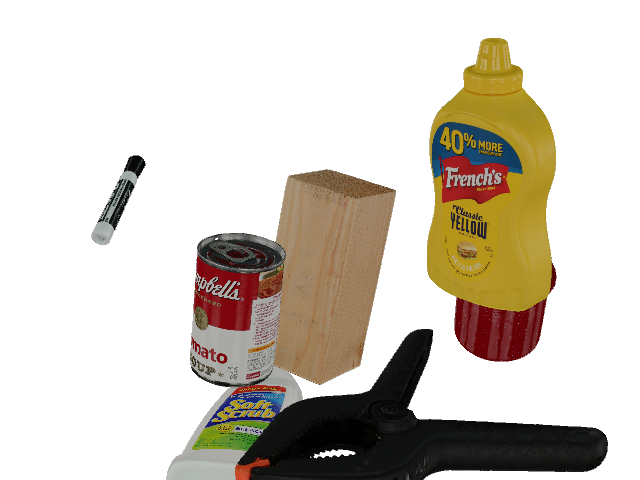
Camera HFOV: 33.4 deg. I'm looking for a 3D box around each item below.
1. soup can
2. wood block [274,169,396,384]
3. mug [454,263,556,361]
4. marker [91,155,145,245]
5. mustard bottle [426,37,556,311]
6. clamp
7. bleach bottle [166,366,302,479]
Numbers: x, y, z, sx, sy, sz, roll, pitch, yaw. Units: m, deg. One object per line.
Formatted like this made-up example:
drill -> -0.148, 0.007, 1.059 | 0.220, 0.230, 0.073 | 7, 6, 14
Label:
soup can -> -0.065, 0.053, 0.827 | 0.068, 0.102, 0.068 | 6, 23, -3
wood block -> 0.004, 0.036, 1.154 | 0.090, 0.206, 0.090 | 19, 18, 27
mug -> 0.164, 0.051, 1.001 | 0.093, 0.081, 0.117 | -11, 41, -12
marker -> -0.203, -0.044, 1.082 | 0.020, 0.121, 0.020 | 8, -43, 8
mustard bottle -> 0.123, -0.050, 0.770 | 0.058, 0.192, 0.096 | -22, 30, -39
clamp -> 0.037, 0.108, 0.626 | 0.209, 0.036, 0.165 | -10, 24, -27
bleach bottle -> -0.076, 0.188, 1.076 | 0.102, 0.068, 0.250 | 3, 19, 6
